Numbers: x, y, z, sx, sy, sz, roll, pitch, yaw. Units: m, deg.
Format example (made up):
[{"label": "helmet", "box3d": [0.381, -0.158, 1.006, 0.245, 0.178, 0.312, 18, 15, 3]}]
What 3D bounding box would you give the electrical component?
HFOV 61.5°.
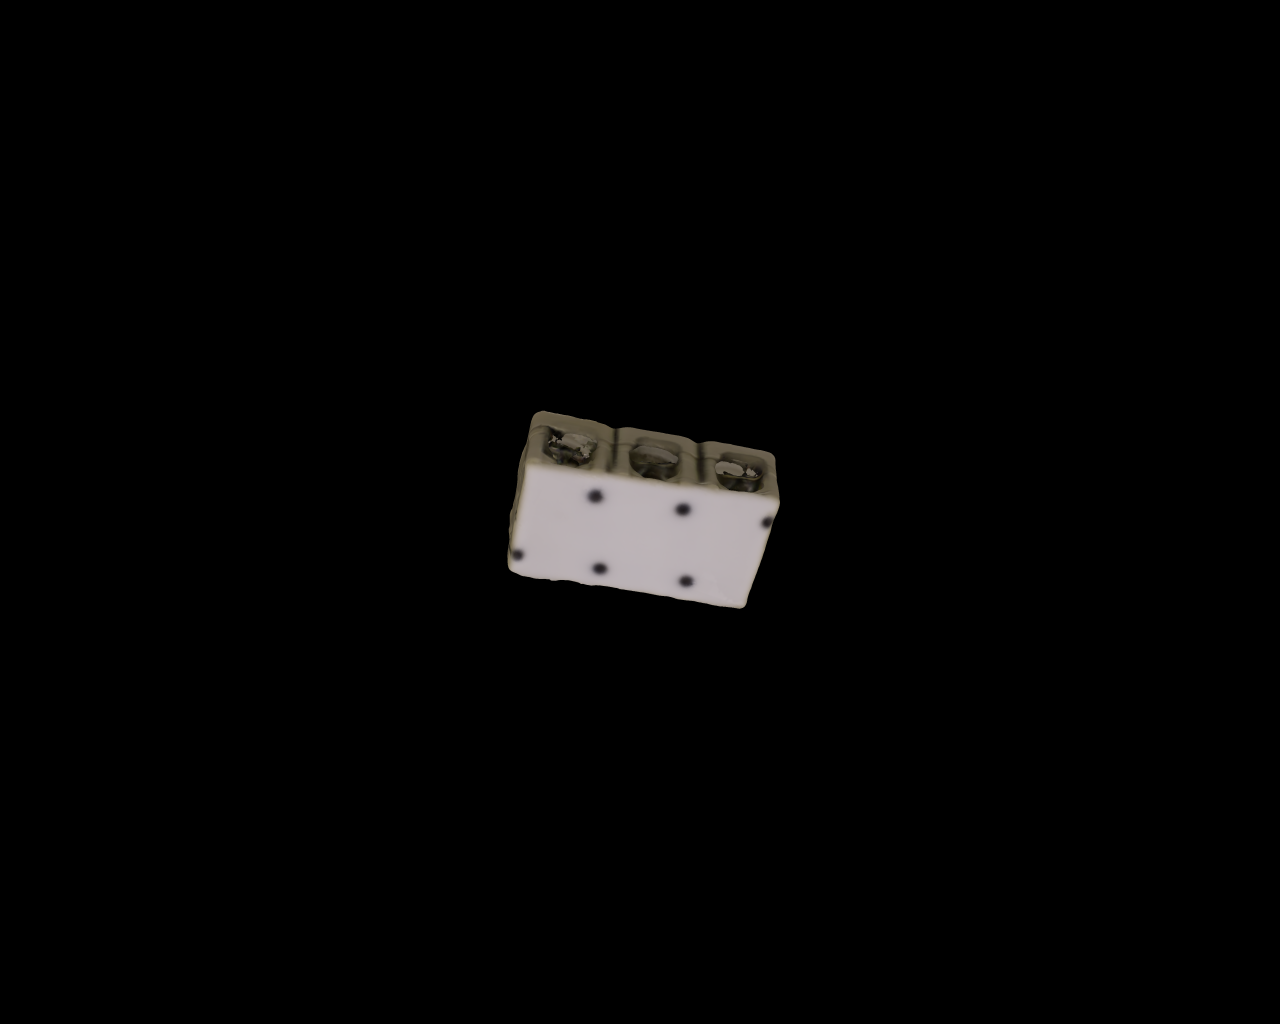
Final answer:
[{"label": "electrical component", "box3d": [0.001, -0.003, 0.650, 0.150, 0.089, 0.062, 10, 37, -8]}]
